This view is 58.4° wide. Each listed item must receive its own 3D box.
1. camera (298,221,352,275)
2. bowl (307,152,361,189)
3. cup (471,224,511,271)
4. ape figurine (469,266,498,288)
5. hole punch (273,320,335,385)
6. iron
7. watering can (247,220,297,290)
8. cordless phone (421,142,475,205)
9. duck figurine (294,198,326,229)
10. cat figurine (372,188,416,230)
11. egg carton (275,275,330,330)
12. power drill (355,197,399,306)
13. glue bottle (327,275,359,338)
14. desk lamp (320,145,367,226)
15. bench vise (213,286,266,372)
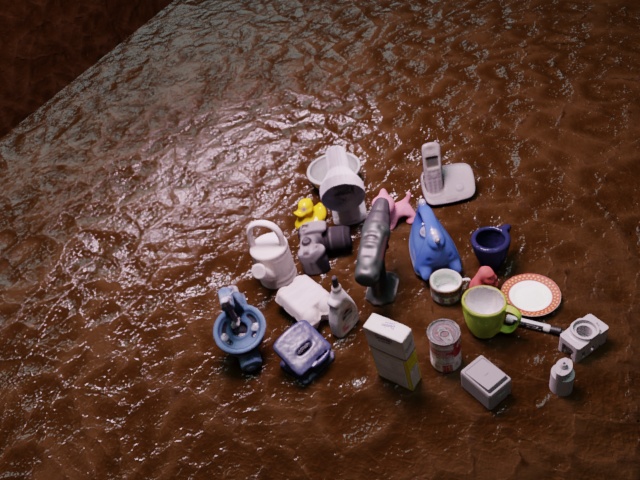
[{"bbox_3d":[0.014,0.005,1.519,0.136,0.101,0.143,-7,42,8],"label":"camera"},{"bbox_3d":[0.047,-0.193,1.747,0.167,0.075,0.167,-8,42,8],"label":"bowl"},{"bbox_3d":[0.422,0.021,1.390,0.118,0.095,0.091,-37,46,-23],"label":"cup"},{"bbox_3d":[0.381,0.099,1.318,0.078,0.092,0.075,-37,46,-23],"label":"ape figurine"},{"bbox_3d":[-0.034,0.247,1.275,0.100,0.091,0.109,28,57,38],"label":"hole punch"},{"bbox_3d":[0.275,-0.024,1.445,0.118,0.142,0.258,-12,41,3],"label":"iron"},{"bbox_3d":[-0.127,0.032,1.460,0.101,0.194,0.172,-15,41,0],"label":"watering can"},{"bbox_3d":[0.348,-0.192,1.576,0.147,0.185,0.094,-13,41,3],"label":"cordless phone"},{"bbox_3d":[-0.032,-0.083,1.640,0.105,0.086,0.077,-36,45,-22],"label":"duck figurine"},{"bbox_3d":[0.195,-0.091,1.560,0.128,0.118,0.067,-20,42,-6],"label":"cat figurine"},{"bbox_3d":[-0.034,0.152,1.396,0.107,0.069,0.149,-36,45,-22],"label":"egg carton"},{"bbox_3d":[0.137,0.043,1.361,0.075,0.209,0.230,2,44,18],"label":"power drill"},{"bbox_3d":[0.045,0.144,1.304,0.037,0.173,0.078,21,52,34],"label":"glue bottle"},{"bbox_3d":[0.062,-0.139,1.578,0.118,0.214,0.203,-11,42,4],"label":"desk lamp"},{"bbox_3d":[-0.205,0.171,1.310,0.122,0.220,0.206,-31,44,-17],"label":"bench vise"}]
